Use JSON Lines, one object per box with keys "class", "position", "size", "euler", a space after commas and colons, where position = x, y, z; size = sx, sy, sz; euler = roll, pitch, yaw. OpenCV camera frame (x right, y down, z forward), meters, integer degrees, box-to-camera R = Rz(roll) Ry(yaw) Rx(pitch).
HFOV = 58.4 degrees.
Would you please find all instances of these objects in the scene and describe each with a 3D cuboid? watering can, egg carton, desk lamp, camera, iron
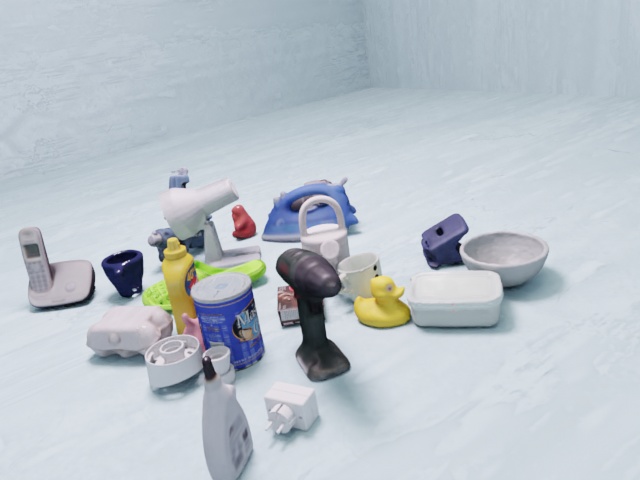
{"class": "watering can", "position": [0.013, 0.004, 1.186], "size": [0.101, 0.194, 0.172], "euler": [-19, 25, -25]}
{"class": "egg carton", "position": [-0.355, 0.173, 1.071], "size": [0.150, 0.069, 0.107], "euler": [-2, 23, 14]}
{"class": "desk lamp", "position": [-0.257, -0.035, 1.352], "size": [0.203, 0.214, 0.117], "euler": [-10, 22, -4]}
{"class": "camera", "position": [-0.029, -0.121, 1.630], "size": [0.136, 0.101, 0.143], "euler": [-8, 22, 2]}
{"class": "iron", "position": [-0.035, -0.080, 1.477], "size": [0.258, 0.141, 0.118], "euler": [-8, 22, 1]}

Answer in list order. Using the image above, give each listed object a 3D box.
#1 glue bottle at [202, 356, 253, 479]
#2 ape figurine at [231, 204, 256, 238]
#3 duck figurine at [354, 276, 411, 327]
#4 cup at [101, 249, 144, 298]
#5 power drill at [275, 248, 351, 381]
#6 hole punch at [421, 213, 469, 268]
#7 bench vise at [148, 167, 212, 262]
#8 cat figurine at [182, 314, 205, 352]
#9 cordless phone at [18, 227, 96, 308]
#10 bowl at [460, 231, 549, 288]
{"class": "glue bottle", "position": [-0.127, 0.222, 0.732], "size": [0.037, 0.173, 0.078], "euler": [-1, 24, 18]}
{"class": "ape figurine", "position": [-0.213, -0.052, 1.539], "size": [0.076, 0.092, 0.078], "euler": [-3, 23, 14]}
{"class": "duck figurine", "position": [0.111, 0.106, 1.045], "size": [0.104, 0.086, 0.078], "euler": [0, 24, 19]}
{"class": "cup", "position": [-0.433, 0.085, 1.280], "size": [0.092, 0.095, 0.117], "euler": [-12, 22, -8]}
{"class": "power drill", "position": [-0.008, 0.111, 0.913], "size": [0.076, 0.209, 0.229], "euler": [-16, 23, -17]}
{"class": "hole punch", "position": [0.270, -0.001, 1.243], "size": [0.101, 0.091, 0.108], "euler": [-8, 22, 1]}
{"class": "bench vise", "position": [-0.347, -0.060, 1.436], "size": [0.121, 0.220, 0.207], "euler": [-4, 23, 11]}
{"class": "cat figurine", "position": [-0.210, 0.131, 1.056], "size": [0.067, 0.118, 0.128], "euler": [5, 26, 30]}
{"class": "cordless phone", "position": [-0.595, 0.055, 1.289], "size": [0.147, 0.185, 0.094], "euler": [-9, 22, -1]}
{"class": "bowl", "position": [0.359, 0.046, 1.118], "size": [0.167, 0.075, 0.167], "euler": [-7, 22, 3]}
